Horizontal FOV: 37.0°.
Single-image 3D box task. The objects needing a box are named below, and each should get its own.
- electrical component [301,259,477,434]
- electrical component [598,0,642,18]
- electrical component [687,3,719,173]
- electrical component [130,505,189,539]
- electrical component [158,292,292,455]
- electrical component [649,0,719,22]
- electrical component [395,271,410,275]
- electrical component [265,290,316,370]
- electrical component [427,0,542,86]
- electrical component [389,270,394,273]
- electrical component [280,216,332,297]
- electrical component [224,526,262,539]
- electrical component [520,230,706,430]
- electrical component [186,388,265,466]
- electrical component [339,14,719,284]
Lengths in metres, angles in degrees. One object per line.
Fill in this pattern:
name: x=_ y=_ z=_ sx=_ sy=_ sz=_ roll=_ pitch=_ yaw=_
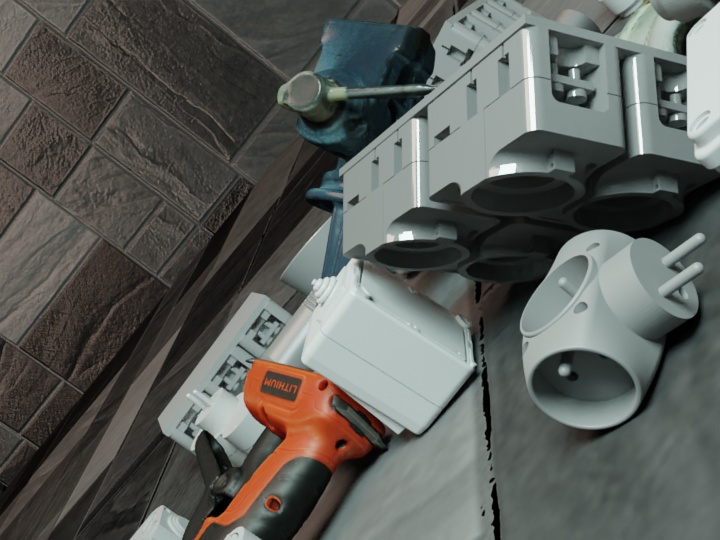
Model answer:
electrical component: x=0.009 y=0.039 z=0.600 sx=0.061 sy=0.096 sz=0.061 roll=-54 pitch=10 yaw=19
electrical component: x=0.188 y=-0.220 z=0.796 sx=0.045 sy=0.055 sz=0.045 roll=-49 pitch=12 yaw=14
electrical component: x=0.182 y=-0.087 z=0.406 sx=0.109 sy=0.056 sz=0.108 roll=-44 pitch=14 yaw=35
electrical component: x=-0.144 y=0.216 z=0.780 sx=0.080 sy=0.051 sz=0.080 roll=-49 pitch=12 yaw=14
electrical component: x=-0.113 y=0.100 z=0.989 sx=0.150 sy=0.062 sz=0.089 roll=-54 pitch=11 yaw=-8
electrical component: x=0.161 y=-0.139 z=0.482 sx=0.055 sy=0.045 sz=0.045 roll=-9 pitch=40 yaw=44
electrical component: x=0.026 y=-0.030 z=0.833 sx=0.048 sy=0.062 sz=0.048 roll=-49 pitch=12 yaw=14
electrical component: x=-0.037 y=0.049 z=0.889 sx=0.081 sy=0.043 sz=0.043 roll=-53 pitch=11 yaw=-4
electrical component: x=0.097 y=-0.161 z=0.869 sx=0.089 sy=0.062 sz=0.150 roll=-62 pitch=-8 yaw=30
electrical component: x=0.000 y=0.000 z=0.886 sx=0.040 sy=0.046 sz=0.040 roll=-50 pitch=12 yaw=14
electrical component: x=-0.024 y=-0.016 z=0.986 sx=0.099 sy=0.064 sz=0.099 roll=-50 pitch=11 yaw=14
electrical component: x=-0.045 y=0.157 z=0.530 sx=0.044 sy=0.065 sz=0.044 roll=-49 pitch=11 yaw=14
electrical component: x=0.106 y=0.013 z=0.428 sx=0.079 sy=0.044 sz=0.077 roll=-43 pitch=14 yaw=39
electrical component: x=-0.109 y=0.121 z=0.874 sx=0.052 sy=0.074 sz=0.138 roll=-58 pitch=13 yaw=-27
electrical component: x=0.075 y=-0.045 z=0.533 sx=0.186 sy=0.105 sz=0.060 roll=148 pitch=126 yaw=-60
